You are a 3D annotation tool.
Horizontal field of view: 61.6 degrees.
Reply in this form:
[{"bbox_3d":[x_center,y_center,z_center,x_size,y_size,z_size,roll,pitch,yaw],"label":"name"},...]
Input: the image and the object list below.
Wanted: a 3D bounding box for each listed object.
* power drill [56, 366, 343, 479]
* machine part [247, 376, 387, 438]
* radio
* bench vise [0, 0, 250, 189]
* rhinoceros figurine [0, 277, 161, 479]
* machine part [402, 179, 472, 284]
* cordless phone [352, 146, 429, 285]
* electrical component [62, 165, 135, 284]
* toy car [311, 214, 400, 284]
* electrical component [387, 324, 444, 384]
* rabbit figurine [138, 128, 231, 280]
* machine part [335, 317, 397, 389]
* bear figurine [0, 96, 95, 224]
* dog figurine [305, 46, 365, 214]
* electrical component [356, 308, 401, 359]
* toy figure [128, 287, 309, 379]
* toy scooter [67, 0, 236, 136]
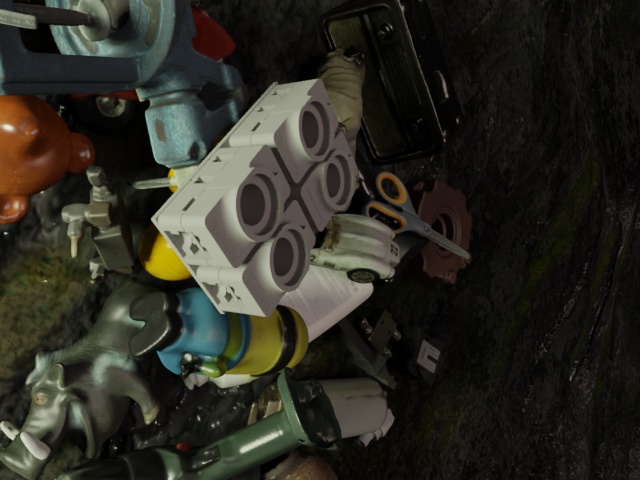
[{"bbox_3d":[-0.093,0.203,0.509,0.207,0.086,0.231,-35,147,9],"label":"power drill"},{"bbox_3d":[0.006,0.218,0.689,0.243,0.079,0.079,10,84,-45],"label":"machine part"},{"bbox_3d":[0.103,-0.222,0.739,0.073,0.131,0.229,-46,121,-36],"label":"radio"},{"bbox_3d":[-0.152,-0.131,0.390,0.240,0.129,0.223,-32,126,-61],"label":"bench vise"},{"bbox_3d":[-0.200,0.124,0.488,0.112,0.073,0.190,50,58,-34],"label":"rhinoceros figurine"},{"bbox_3d":[0.186,-0.014,0.878,0.179,0.056,0.179,1,89,-44],"label":"machine part"},{"bbox_3d":[0.056,-0.036,0.747,0.146,0.089,0.184,-41,107,-36],"label":"cordless phone"},{"bbox_3d":[-0.197,-0.007,0.484,0.045,0.102,0.078,-14,62,-13],"label":"electrical component"},{"bbox_3d":[-0.001,-0.002,0.632,0.202,0.056,0.073,12,54,-8],"label":"toy car"},{"bbox_3d":[0.164,0.191,0.865,0.119,0.048,0.075,41,64,-35],"label":"electrical component"},{"bbox_3d":[-0.108,-0.029,0.541,0.173,0.163,0.121,-55,140,-7],"label":"rabbit figurine"},{"bbox_3d":[0.052,0.145,0.742,0.039,0.084,0.138,-38,110,-9],"label":"machine part"},{"bbox_3d":[-0.253,-0.115,0.398,0.120,0.132,0.195,-42,113,-31],"label":"bear figurine"},{"bbox_3d":[0.016,-0.137,0.691,0.190,0.121,0.172,-64,166,-45],"label":"dog figurine"},{"bbox_3d":[0.089,0.135,0.807,0.094,0.021,0.063,52,57,-31],"label":"electrical component"},{"bbox_3d":[-0.084,0.089,0.494,0.180,0.089,0.082,29,66,-54],"label":"toy figure"},{"bbox_3d":[-0.168,-0.193,0.515,0.184,0.075,0.135,-36,116,-33],"label":"toy scooter"}]
